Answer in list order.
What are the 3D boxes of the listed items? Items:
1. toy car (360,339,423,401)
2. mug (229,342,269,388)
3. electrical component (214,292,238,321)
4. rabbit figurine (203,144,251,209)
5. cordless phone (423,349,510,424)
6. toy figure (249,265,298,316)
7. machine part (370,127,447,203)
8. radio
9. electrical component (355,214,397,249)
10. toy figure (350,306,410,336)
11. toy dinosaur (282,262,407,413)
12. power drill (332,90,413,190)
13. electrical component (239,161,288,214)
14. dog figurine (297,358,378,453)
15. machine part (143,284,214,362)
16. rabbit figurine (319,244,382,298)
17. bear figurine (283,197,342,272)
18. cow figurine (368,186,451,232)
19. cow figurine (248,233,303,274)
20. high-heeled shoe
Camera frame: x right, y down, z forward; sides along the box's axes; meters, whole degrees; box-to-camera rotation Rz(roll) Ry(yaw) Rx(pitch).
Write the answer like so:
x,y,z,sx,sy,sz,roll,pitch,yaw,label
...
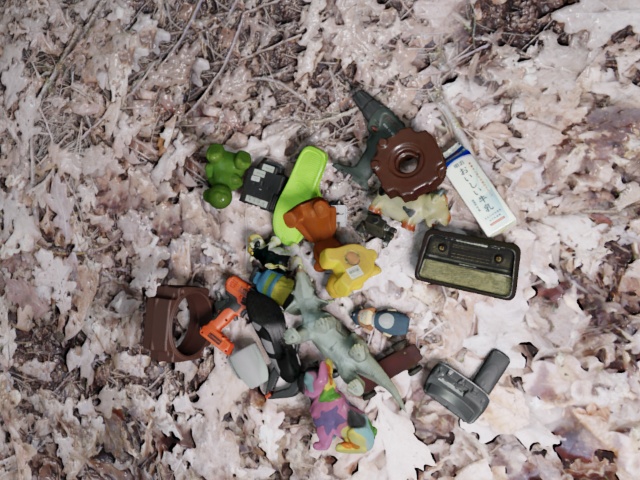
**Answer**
x,y,z,sx,sy,sz,roll,pitch,yaw,label
0.160,0.316,1.315,0.202,0.053,0.089,-36,78,18,toy car
-0.193,0.343,1.436,0.109,0.081,0.107,-35,80,29,mug
-0.262,0.187,1.507,0.063,0.021,0.094,-21,77,17,electrical component
-0.275,-0.154,1.473,0.121,0.159,0.170,18,56,-16,rabbit figurine
0.341,0.314,1.244,0.147,0.088,0.184,34,85,22,cordless phone
-0.104,0.132,1.423,0.180,0.082,0.089,22,104,17,toy figure
0.209,-0.179,1.271,0.180,0.056,0.179,-5,74,19,machine part
0.349,0.055,1.260,0.230,0.073,0.131,12,89,21,radio
0.142,-0.021,1.354,0.102,0.078,0.045,26,70,16,electrical component
0.145,0.197,1.334,0.155,0.057,0.064,8,48,23,toy figure
0.046,0.241,1.275,0.405,0.192,0.131,46,105,1,toy dinosaur
0.123,-0.247,1.384,0.232,0.086,0.207,40,91,17,power drill
-0.147,-0.149,1.482,0.115,0.058,0.134,22,92,19,electrical component
0.041,0.395,1.308,0.192,0.108,0.219,-3,90,18,dog figurine
-0.373,0.222,1.448,0.087,0.201,0.201,2,85,26,machine part
0.067,0.079,1.335,0.162,0.173,0.122,-31,69,-31,rabbit figurine
-0.002,-0.005,1.349,0.120,0.132,0.195,-16,101,13,bear figurine
0.230,-0.086,1.319,0.195,0.085,0.127,28,100,22,cow figurine
-0.138,0.039,1.423,0.168,0.098,0.068,18,127,27,cow figurine
-0.123,0.250,1.391,0.086,0.145,0.249,-21,49,-18,high-heeled shoe
